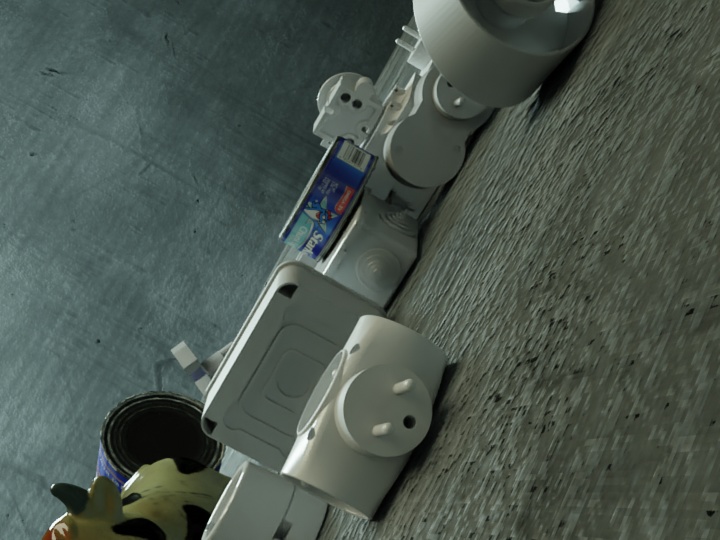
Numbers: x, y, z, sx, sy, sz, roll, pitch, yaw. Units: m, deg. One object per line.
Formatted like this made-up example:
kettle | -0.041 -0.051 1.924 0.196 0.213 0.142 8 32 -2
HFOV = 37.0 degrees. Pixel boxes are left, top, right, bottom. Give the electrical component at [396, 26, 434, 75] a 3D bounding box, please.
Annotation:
electrical component | 0.068 -0.196 0.979 0.052 0.074 0.138 -51 11 55

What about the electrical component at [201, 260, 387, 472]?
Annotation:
electrical component | -0.040 0.060 0.663 0.113 0.078 0.057 -59 9 12

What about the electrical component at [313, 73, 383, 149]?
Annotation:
electrical component | -0.009 -0.125 0.837 0.066 0.048 0.055 -58 14 23

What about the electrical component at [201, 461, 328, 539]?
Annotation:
electrical component | -0.050 0.132 0.557 0.055 0.047 0.055 -59 6 11

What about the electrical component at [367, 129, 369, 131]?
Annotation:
electrical component | 0.013 -0.089 0.980 0.073 0.052 0.138 -55 1 38

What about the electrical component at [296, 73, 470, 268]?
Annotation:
electrical component | 0.012 -0.057 0.852 0.186 0.060 0.105 -58 7 21

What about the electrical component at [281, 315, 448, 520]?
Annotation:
electrical component | 0.006 0.059 0.445 0.077 0.044 0.079 -62 6 -16

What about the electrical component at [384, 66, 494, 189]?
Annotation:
electrical component | 0.067 -0.119 0.732 0.138 0.052 0.074 -61 7 0

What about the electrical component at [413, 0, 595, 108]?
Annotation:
electrical component | 0.077 -0.145 0.587 0.099 0.099 0.064 -63 13 -26

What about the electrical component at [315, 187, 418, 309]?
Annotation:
electrical component | 0.000 0.000 0.743 0.099 0.048 0.099 -58 7 18
